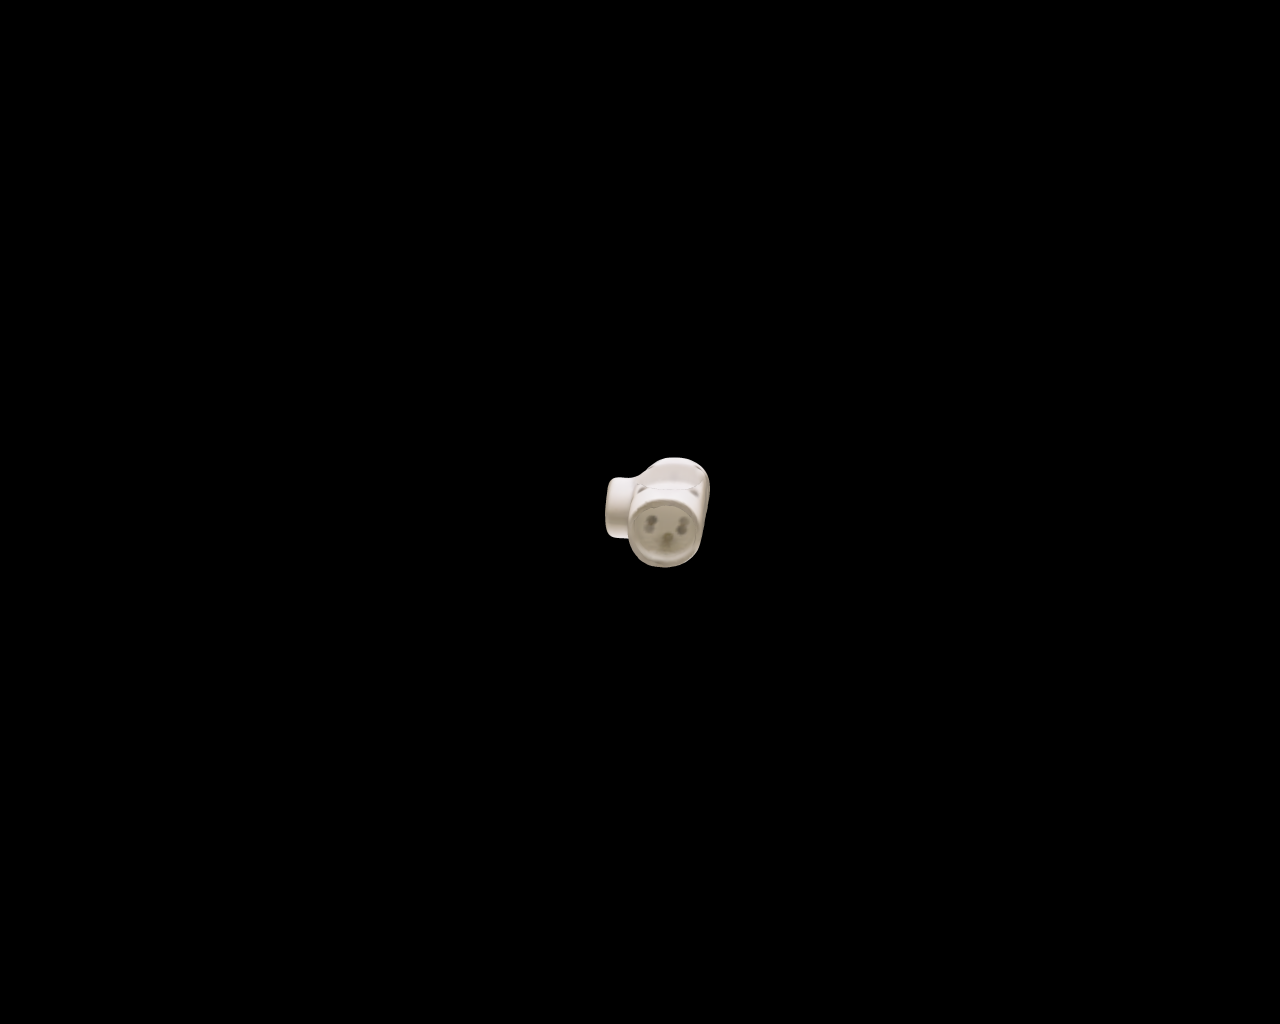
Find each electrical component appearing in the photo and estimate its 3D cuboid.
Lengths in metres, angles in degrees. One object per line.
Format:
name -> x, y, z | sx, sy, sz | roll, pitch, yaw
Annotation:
electrical component -> 0.001, -0.003, 0.650 | 0.079, 0.044, 0.077 | 3, 22, 7
